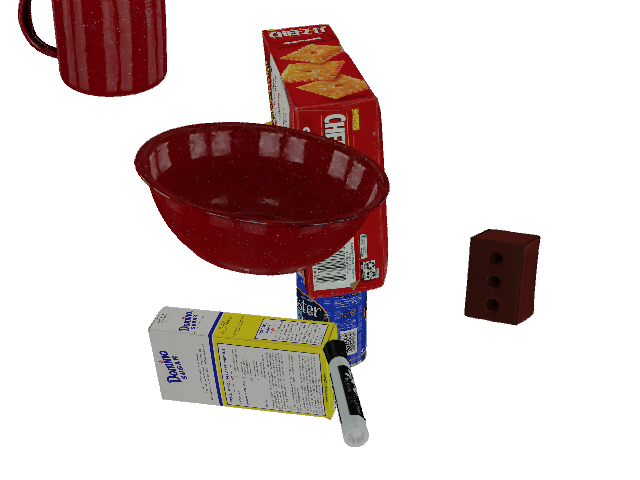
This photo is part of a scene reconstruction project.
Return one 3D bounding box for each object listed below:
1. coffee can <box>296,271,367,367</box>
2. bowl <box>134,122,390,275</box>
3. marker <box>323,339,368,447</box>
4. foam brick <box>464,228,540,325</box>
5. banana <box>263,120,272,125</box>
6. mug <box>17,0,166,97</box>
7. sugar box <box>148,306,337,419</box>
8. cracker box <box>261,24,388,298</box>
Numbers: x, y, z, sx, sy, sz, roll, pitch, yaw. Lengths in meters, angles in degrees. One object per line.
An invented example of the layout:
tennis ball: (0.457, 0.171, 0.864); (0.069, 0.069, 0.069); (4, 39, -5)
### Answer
coffee can: (0.016, 0.099, 1.522); (0.103, 0.140, 0.103); (0, 21, 0)
bowl: (-0.039, -0.023, 0.684); (0.162, 0.055, 0.162); (6, 25, -3)
marker: (0.019, 0.115, 0.831); (0.020, 0.020, 0.121); (0, 29, -8)
foam brick: (0.168, 0.033, 0.985); (0.053, 0.078, 0.051); (9, 15, 27)
banana: (-0.024, -0.099, 1.106); (0.197, 0.037, 0.070); (-7, 49, -43)
mug: (-0.168, -0.160, 0.797); (0.117, 0.081, 0.093); (4, 32, 3)
sugar box: (-0.071, 0.116, 1.025); (0.176, 0.093, 0.048); (7, 36, 15)
cracker box: (0.001, -0.075, 0.900); (0.072, 0.164, 0.214); (-7, 27, -6)
